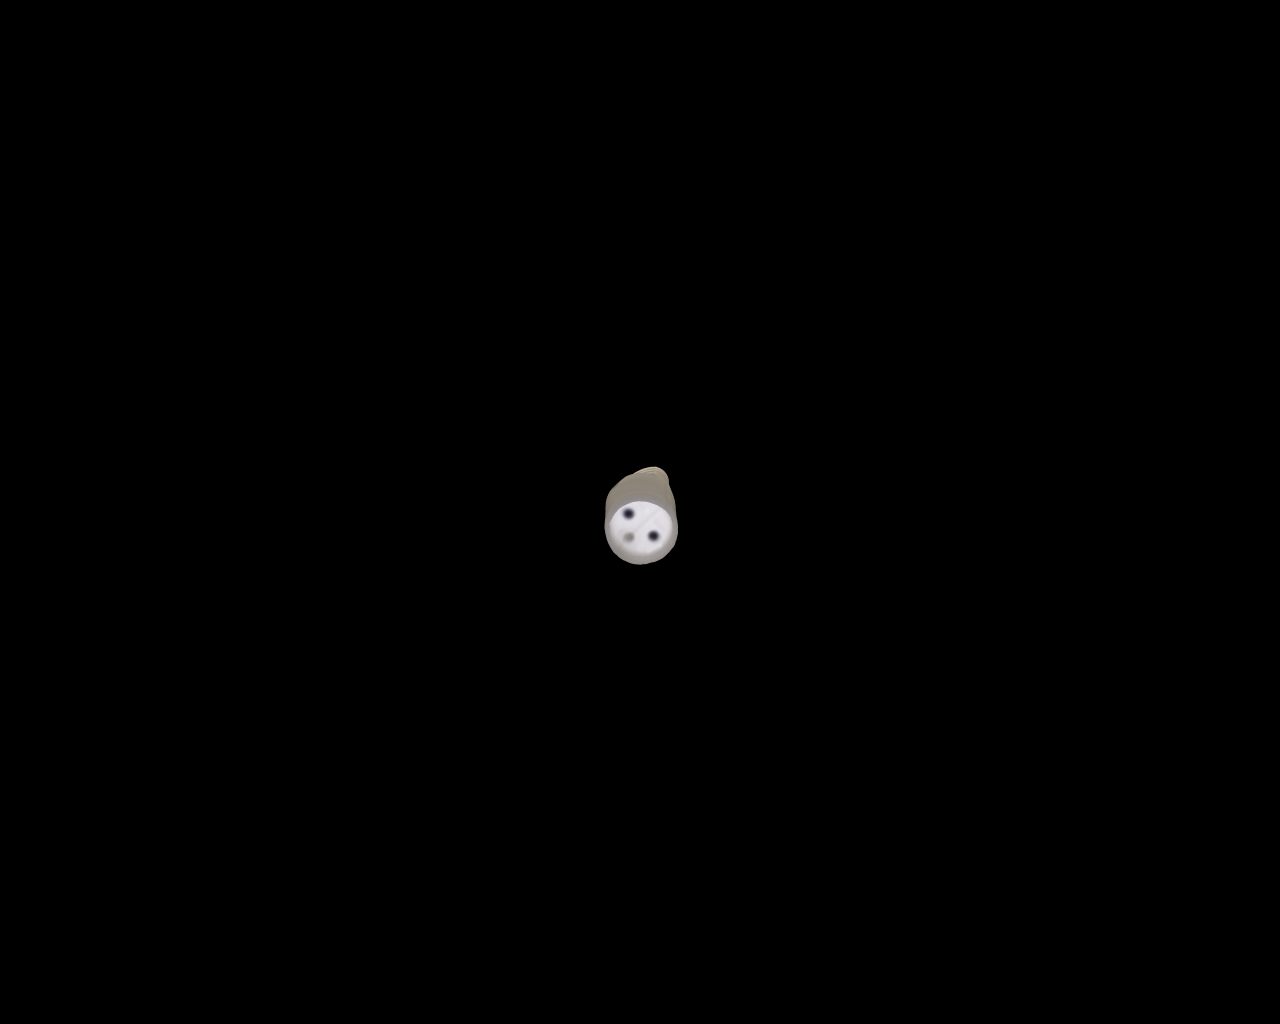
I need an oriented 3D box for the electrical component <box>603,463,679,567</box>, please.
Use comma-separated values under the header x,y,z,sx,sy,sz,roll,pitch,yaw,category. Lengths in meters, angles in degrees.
x,y,z,sx,sy,sz,roll,pitch,yaw,category
0.001,-0.003,0.650,0.043,0.043,0.081,0,21,0,electrical component
